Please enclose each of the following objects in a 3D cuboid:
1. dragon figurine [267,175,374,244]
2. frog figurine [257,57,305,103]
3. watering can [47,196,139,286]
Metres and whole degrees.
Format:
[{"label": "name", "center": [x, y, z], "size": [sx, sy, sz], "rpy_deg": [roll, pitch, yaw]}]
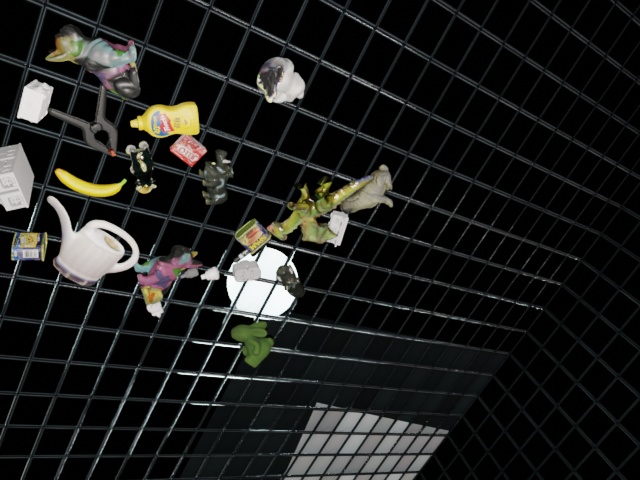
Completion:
[{"label": "dragon figurine", "center": [0.006, -0.094, 1.861], "size": [0.410, 0.125, 0.237], "rpy_deg": [-12, 130, -3]}, {"label": "frog figurine", "center": [-0.113, -0.490, 1.583], "size": [0.161, 0.123, 0.135], "rpy_deg": [-25, 130, -56]}, {"label": "watering can", "center": [-0.736, 0.016, 1.594], "size": [0.223, 0.106, 0.343], "rpy_deg": [-45, 129, 7]}]
